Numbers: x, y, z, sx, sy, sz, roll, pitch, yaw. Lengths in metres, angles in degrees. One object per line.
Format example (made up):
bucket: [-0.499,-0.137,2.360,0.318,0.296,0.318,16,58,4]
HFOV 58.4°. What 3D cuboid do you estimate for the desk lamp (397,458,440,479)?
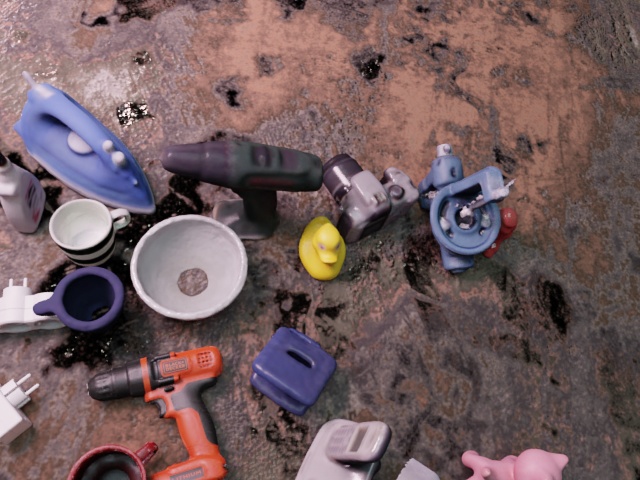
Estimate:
desk lamp: [0.140,0.373,0.695,0.203,0.213,0.118,36,64,7]

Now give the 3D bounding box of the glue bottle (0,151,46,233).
glue bottle: [-0.439,-0.079,0.822,0.037,0.173,0.078,2,64,-9]

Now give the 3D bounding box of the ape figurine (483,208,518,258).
ape figurine: [0.306,-0.023,0.982,0.078,0.092,0.076,-9,67,-14]

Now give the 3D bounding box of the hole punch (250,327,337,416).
hole punch: [-0.038,0.181,0.821,0.108,0.091,0.101,32,63,5]

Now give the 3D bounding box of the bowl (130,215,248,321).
bowl: [-0.194,0.050,0.862,0.167,0.074,0.167,4,64,-9]

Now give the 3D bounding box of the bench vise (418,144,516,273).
bench vise: [0.221,-0.074,0.918,0.122,0.219,0.207,-21,70,-19]

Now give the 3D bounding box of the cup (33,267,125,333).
cup: [-0.329,0.098,0.803,0.118,0.095,0.091,-11,67,-15]

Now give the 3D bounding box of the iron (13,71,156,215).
iron: [-0.358,-0.150,0.889,0.258,0.141,0.119,37,64,8]

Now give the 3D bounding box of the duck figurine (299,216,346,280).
duck figurine: [0.008,0.003,0.917,0.077,0.086,0.104,-2,65,-11]

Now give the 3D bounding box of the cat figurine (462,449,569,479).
cat figurine: [0.275,0.325,0.797,0.128,0.117,0.067,5,64,-8]

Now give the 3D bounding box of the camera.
camera: [0.075,-0.089,0.965,0.143,0.101,0.136,-28,73,-21]

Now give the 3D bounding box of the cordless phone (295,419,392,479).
cordless phone: [0.030,0.296,0.726,0.094,0.185,0.148,25,63,2]

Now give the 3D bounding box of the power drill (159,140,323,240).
power drill: [-0.115,-0.076,0.862,0.230,0.208,0.075,-4,66,-12]
